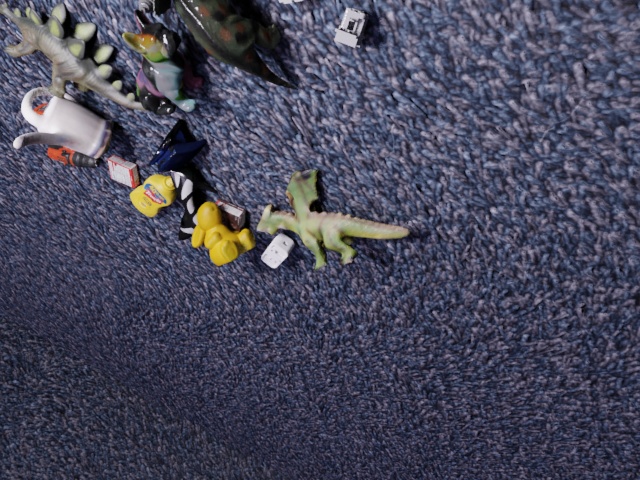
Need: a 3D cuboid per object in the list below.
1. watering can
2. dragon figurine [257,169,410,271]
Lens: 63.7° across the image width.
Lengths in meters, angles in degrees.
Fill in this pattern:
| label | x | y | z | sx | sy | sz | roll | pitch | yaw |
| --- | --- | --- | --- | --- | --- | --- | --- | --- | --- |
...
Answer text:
| label | x | y | z | sx | sy | sz | roll | pitch | yaw |
| --- | --- | --- | --- | --- | --- | --- | --- | --- | --- |
| watering can | -0.642 | -0.277 | 1.301 | 0.222 | 0.355 | 0.103 | 28 | 116 | -33 |
| dragon figurine | 0.004 | -0.064 | 1.270 | 0.406 | 0.124 | 0.240 | -19 | 110 | 38 |
